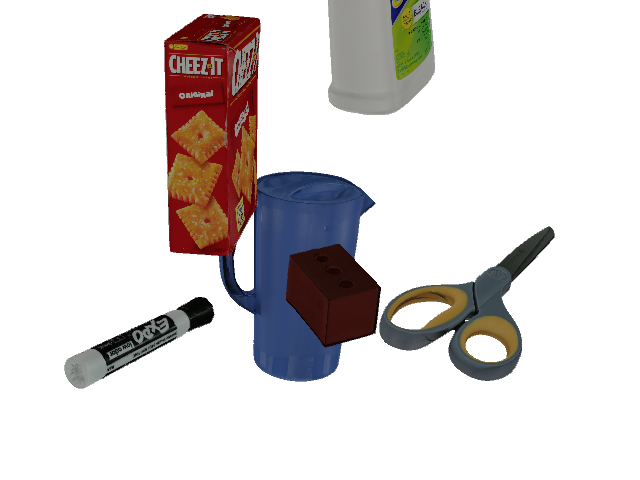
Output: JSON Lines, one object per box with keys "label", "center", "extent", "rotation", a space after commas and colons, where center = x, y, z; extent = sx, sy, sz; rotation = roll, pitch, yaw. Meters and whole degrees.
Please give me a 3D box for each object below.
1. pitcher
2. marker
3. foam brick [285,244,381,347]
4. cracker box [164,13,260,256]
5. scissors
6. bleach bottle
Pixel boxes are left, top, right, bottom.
{"label": "pitcher", "center": [-0.033, 0.044, 1.301], "extent": [0.149, 0.243, 0.144], "rotation": [14, 21, 25]}
{"label": "marker", "center": [-0.105, 0.059, 0.643], "extent": [0.020, 0.020, 0.120], "rotation": [0, 15, 33]}
{"label": "foam brick", "center": [0.010, 0.047, 0.930], "extent": [0.052, 0.051, 0.078], "rotation": [-13, 36, -25]}
{"label": "cracker box", "center": [-0.106, -0.112, 1.093], "extent": [0.072, 0.214, 0.164], "rotation": [5, 21, 5]}
{"label": "scissors", "center": [0.125, 0.039, 0.703], "extent": [0.201, 0.016, 0.096], "rotation": [-19, 42, -37]}
{"label": "bleach bottle", "center": [0.040, -0.230, 0.815], "extent": [0.068, 0.251, 0.102], "rotation": [13, 38, 29]}
